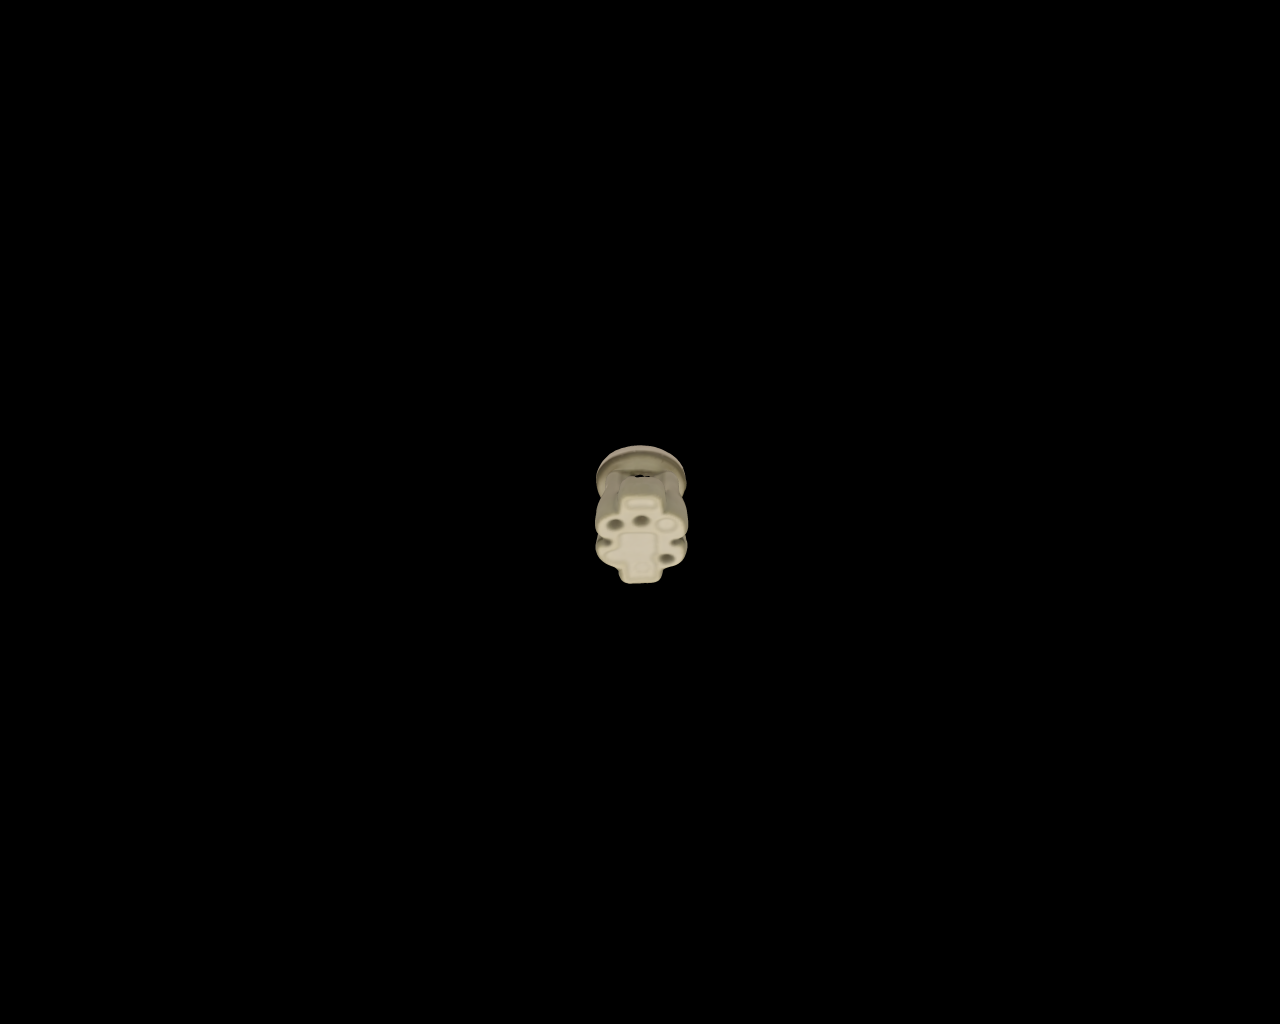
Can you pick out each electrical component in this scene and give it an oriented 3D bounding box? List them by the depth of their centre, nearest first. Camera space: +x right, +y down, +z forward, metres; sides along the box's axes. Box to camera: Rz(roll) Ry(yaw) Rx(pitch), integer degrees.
[{"bbox_3d":[0.001,-0.003,0.650,0.058,0.057,0.078,0,-43,0],"label":"electrical component"}]
